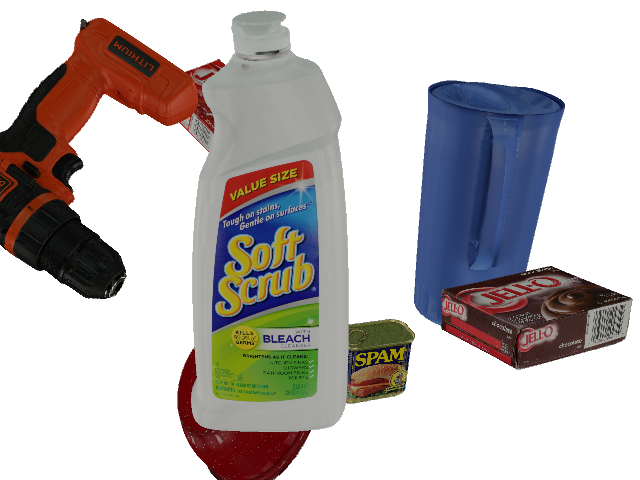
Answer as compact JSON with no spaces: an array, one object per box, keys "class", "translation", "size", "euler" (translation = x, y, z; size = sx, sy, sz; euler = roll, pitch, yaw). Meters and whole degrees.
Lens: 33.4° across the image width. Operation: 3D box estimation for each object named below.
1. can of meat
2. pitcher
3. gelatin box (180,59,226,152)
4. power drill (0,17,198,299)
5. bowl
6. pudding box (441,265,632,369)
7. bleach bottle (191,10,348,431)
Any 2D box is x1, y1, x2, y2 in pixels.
[{"class":"can of meat","translation":[0.063,0.153,1.348],"size":[0.102,0.084,0.057],"euler":[-6,27,-22]},{"class":"pitcher","translation":[0.160,-0.031,1.070],"size":[0.148,0.243,0.145],"euler":[-15,29,-42]},{"class":"gelatin box","translation":[-0.100,-0.130,1.021],"size":[0.073,0.030,0.089],"euler":[-28,61,-34]},{"class":"power drill","translation":[-0.176,-0.066,0.790],"size":[0.184,0.187,0.057],"euler":[35,-27,9]},{"class":"bowl","translation":[-0.071,0.124,0.892],"size":[0.055,0.162,0.162],"euler":[24,-15,-37]},{"class":"pudding box","translation":[0.161,0.055,0.801],"size":[0.113,0.039,0.090],"euler":[-8,20,-30]},{"class":"bleach bottle","translation":[-0.036,-0.007,0.628],"size":[0.102,0.251,0.068],"euler":[0,26,6]}]
